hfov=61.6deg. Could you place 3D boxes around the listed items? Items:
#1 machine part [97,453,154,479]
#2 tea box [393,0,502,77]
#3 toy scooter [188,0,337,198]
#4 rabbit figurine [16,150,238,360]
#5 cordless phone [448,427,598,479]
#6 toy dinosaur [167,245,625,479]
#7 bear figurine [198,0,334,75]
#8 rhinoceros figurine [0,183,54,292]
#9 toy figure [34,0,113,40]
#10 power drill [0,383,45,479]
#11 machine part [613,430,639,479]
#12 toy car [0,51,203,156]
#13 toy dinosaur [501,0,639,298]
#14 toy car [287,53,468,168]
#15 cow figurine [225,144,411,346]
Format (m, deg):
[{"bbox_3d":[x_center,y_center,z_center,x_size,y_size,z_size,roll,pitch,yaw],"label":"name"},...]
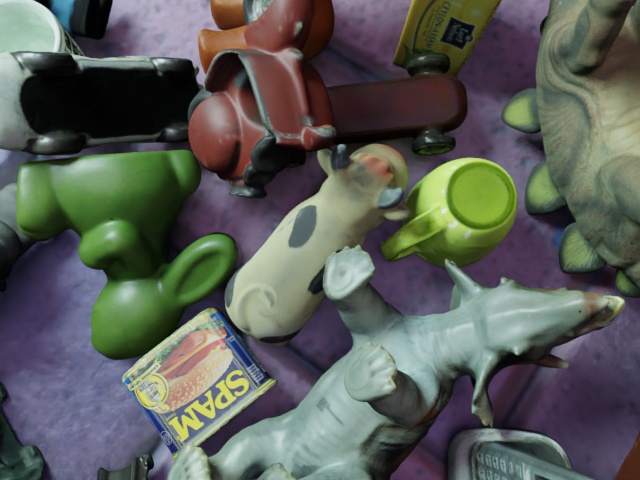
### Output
[{"bbox_3d":[-0.192,0.232,0.423,0.139,0.084,0.039,-32,125,2],"label":"machine part"},{"bbox_3d":[0.122,-0.221,0.463,0.068,0.169,0.098,23,78,1],"label":"tea box"},{"bbox_3d":[-0.041,-0.094,0.411,0.075,0.183,0.135,-8,59,-37],"label":"toy scooter"},{"bbox_3d":[-0.150,0.013,0.457,0.159,0.121,0.170,-6,98,-9],"label":"rabbit figurine"},{"bbox_3d":[0.162,0.214,0.377,0.089,0.184,0.146,-1,79,-7],"label":"cordless phone"},{"bbox_3d":[0.026,0.147,0.413,0.405,0.192,0.131,-47,43,9],"label":"toy dinosaur"},{"bbox_3d":[-0.045,-0.240,0.431,0.132,0.195,0.120,-2,54,4],"label":"bear figurine"},{"bbox_3d":[-0.294,0.036,0.435,0.073,0.112,0.190,39,74,-11],"label":"rhinoceros figurine"},{"bbox_3d":[-0.292,-0.226,0.497,0.180,0.082,0.089,18,77,-1],"label":"toy figure"},{"bbox_3d":[-0.346,0.195,0.418,0.207,0.086,0.232,-35,84,-11],"label":"power drill"},{"bbox_3d":[0.326,0.153,0.386,0.201,0.087,0.201,11,108,-28],"label":"machine part"},{"bbox_3d":[-0.170,-0.112,0.436,0.056,0.202,0.073,10,109,32],"label":"toy car"},{"bbox_3d":[0.242,-0.046,0.418,0.105,0.198,0.471,-13,87,-3],"label":"toy dinosaur"},{"bbox_3d":[0.032,-0.116,0.496,0.202,0.053,0.089,-6,87,9],"label":"toy car"},{"bbox_3d":[-0.001,-0.001,0.440,0.085,0.127,0.195,41,83,2],"label":"cow figurine"}]
